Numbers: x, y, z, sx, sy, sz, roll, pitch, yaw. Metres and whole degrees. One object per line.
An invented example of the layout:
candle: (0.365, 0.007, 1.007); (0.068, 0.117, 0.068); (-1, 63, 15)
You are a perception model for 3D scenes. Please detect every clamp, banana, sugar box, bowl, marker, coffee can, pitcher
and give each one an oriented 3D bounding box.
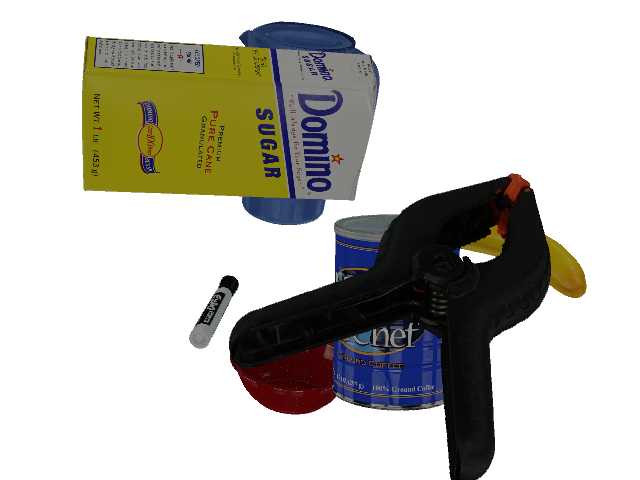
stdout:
clamp: (0.058, 0.031, 0.469); (0.120, 0.039, 0.171); (37, 55, 24)
banana: (0.185, 0.011, 1.031); (0.198, 0.037, 0.069); (19, 48, 43)
sugar box: (-0.058, -0.073, 0.666); (0.176, 0.093, 0.048); (3, 43, -8)
bowl: (-0.035, 0.174, 1.354); (0.162, 0.055, 0.162); (4, 21, -2)
marker: (-0.100, 0.065, 1.018); (0.020, 0.020, 0.121); (0, 24, 11)
coffee can: (0.061, 0.055, 0.868); (0.103, 0.140, 0.103); (1, 10, 0)
pitcher: (-0.026, -0.145, 1.344); (0.144, 0.243, 0.149); (-4, 26, -23)
